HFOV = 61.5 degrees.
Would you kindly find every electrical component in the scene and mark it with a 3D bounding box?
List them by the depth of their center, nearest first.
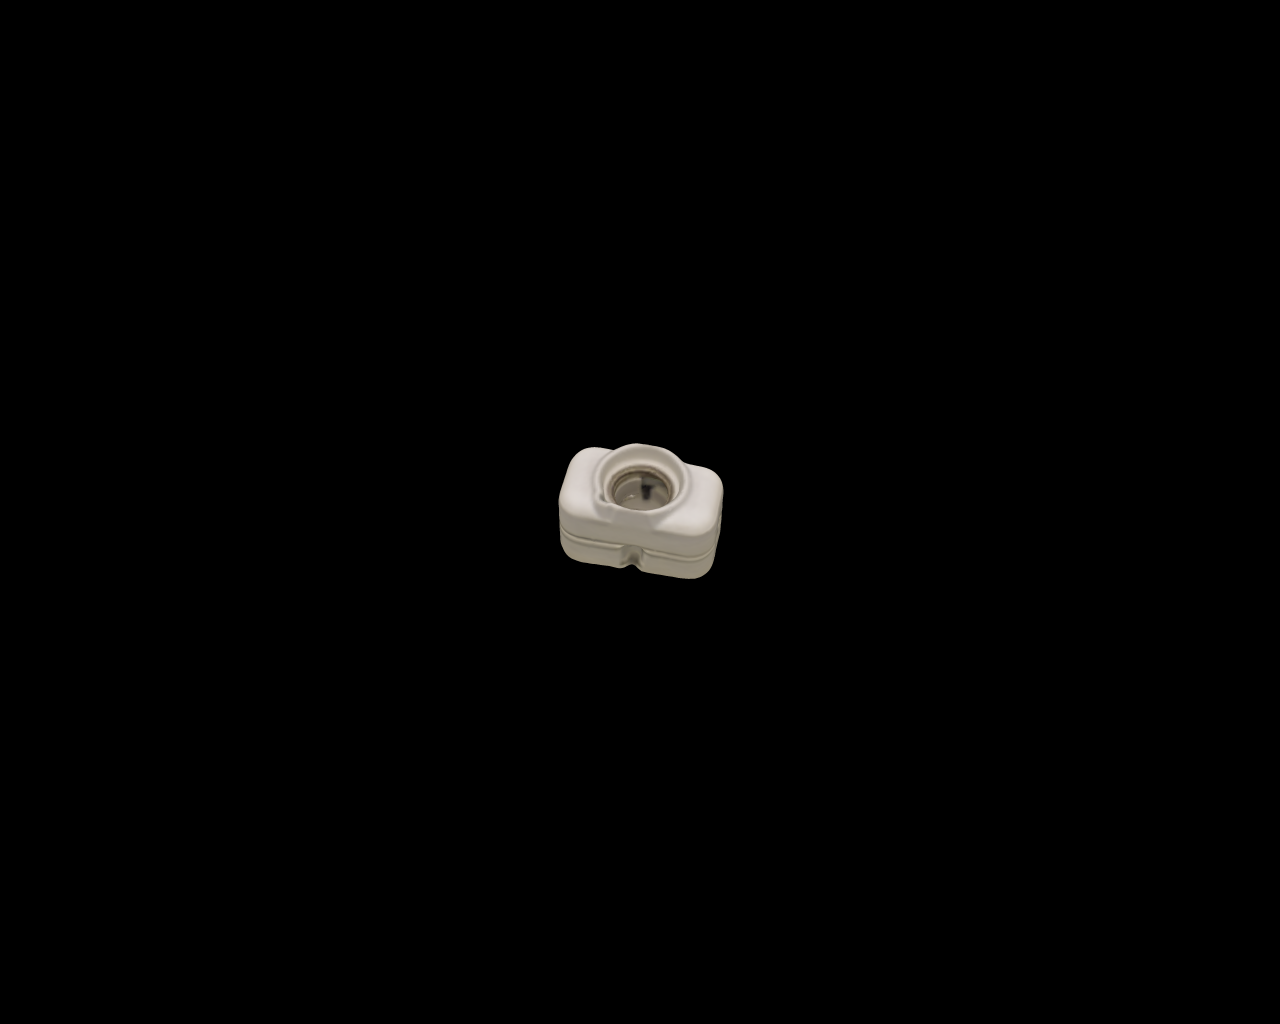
[{"bbox_3d":[0.001,-0.003,0.650,0.095,0.054,0.059,10,-36,8],"label":"electrical component"}]
